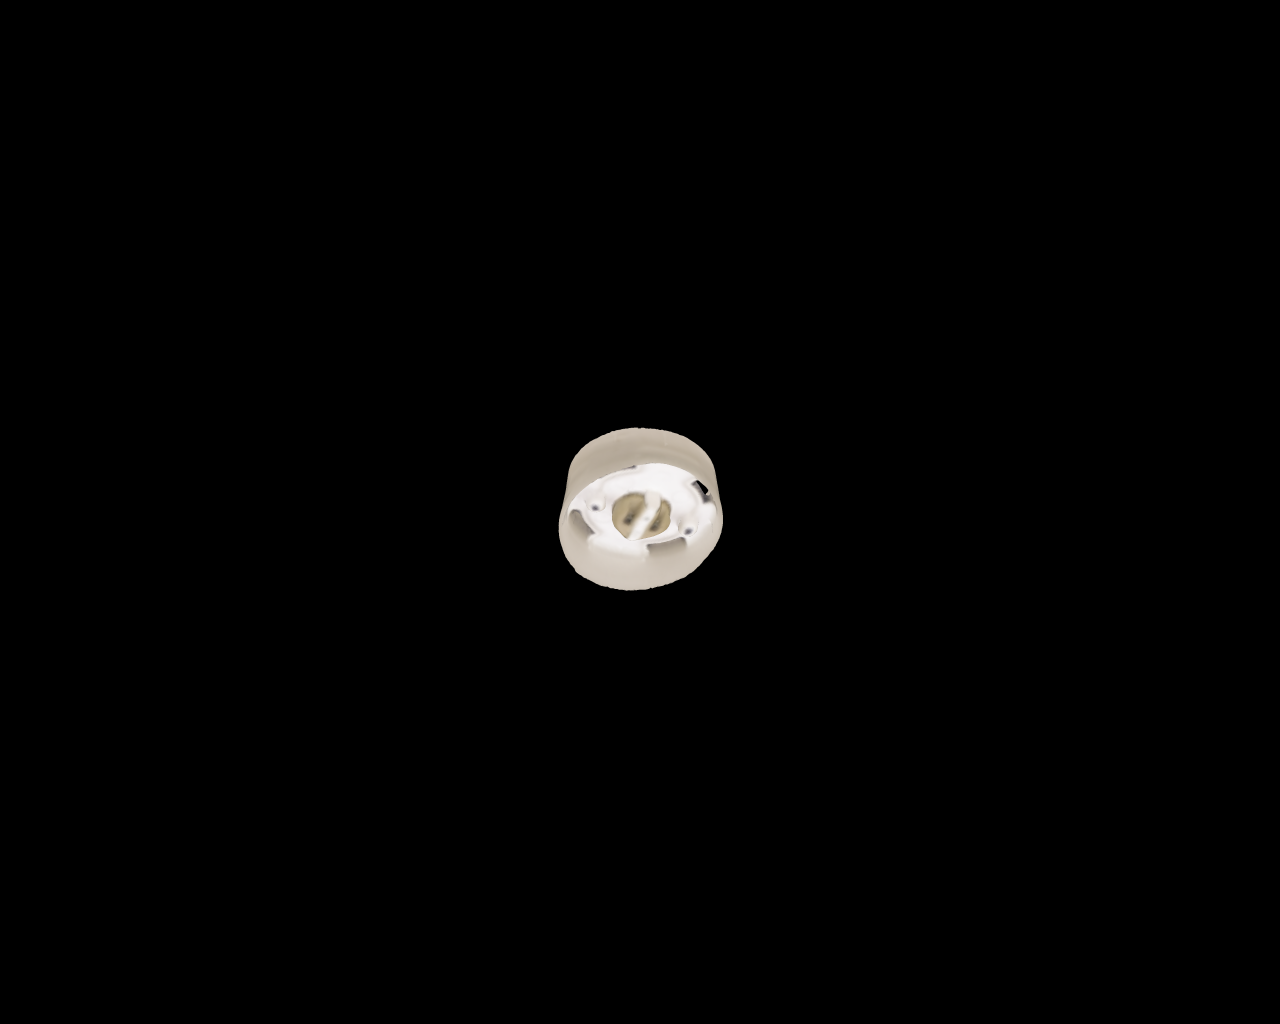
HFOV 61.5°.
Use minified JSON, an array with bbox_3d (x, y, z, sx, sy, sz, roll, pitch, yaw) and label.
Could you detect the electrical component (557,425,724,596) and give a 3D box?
[{"bbox_3d":[0.001,-0.003,0.650,0.099,0.064,0.099,0,-38,0],"label":"electrical component"}]
